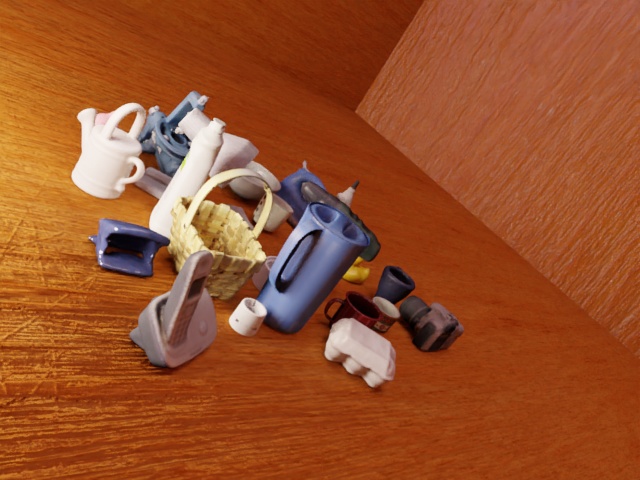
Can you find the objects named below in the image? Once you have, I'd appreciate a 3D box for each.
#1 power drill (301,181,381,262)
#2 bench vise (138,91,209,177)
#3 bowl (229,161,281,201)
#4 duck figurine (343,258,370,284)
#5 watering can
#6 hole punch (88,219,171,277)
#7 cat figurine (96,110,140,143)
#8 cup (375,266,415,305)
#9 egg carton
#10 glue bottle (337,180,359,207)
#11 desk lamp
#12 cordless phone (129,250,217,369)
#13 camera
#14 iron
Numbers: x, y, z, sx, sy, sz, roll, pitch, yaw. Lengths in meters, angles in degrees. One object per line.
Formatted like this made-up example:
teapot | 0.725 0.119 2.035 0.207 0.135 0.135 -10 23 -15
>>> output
power drill | 0.012 0.005 1.312 0.230 0.208 0.075 32 20 -6
bench vise | -0.359 -0.282 1.381 0.207 0.219 0.122 40 21 17
bowl | -0.194 -0.157 1.557 0.168 0.074 0.167 29 21 -12
duck figurine | 0.092 0.059 1.488 0.105 0.086 0.077 25 22 -22
watering can | -0.412 -0.191 1.132 0.173 0.194 0.101 31 20 -8
hole punch | -0.327 -0.003 0.986 0.109 0.091 0.100 17 26 -38
cat figurine | -0.455 -0.222 1.248 0.128 0.117 0.067 31 20 -8
cup | 0.182 0.122 1.469 0.092 0.095 0.118 31 20 -6
egg carton | 0.082 0.221 1.130 0.150 0.069 0.107 32 20 -4
glue bottle | 0.065 -0.106 1.693 0.078 0.173 0.037 15 27 -41
desk lamp | -0.268 -0.170 1.275 0.203 0.213 0.118 29 21 -11
cordless phone | -0.186 0.089 0.854 0.094 0.185 0.148 37 20 9
camera | 0.275 0.197 1.431 0.144 0.100 0.136 8 32 -49
iron | -0.025 -0.106 1.603 0.119 0.141 0.257 13 29 -44
